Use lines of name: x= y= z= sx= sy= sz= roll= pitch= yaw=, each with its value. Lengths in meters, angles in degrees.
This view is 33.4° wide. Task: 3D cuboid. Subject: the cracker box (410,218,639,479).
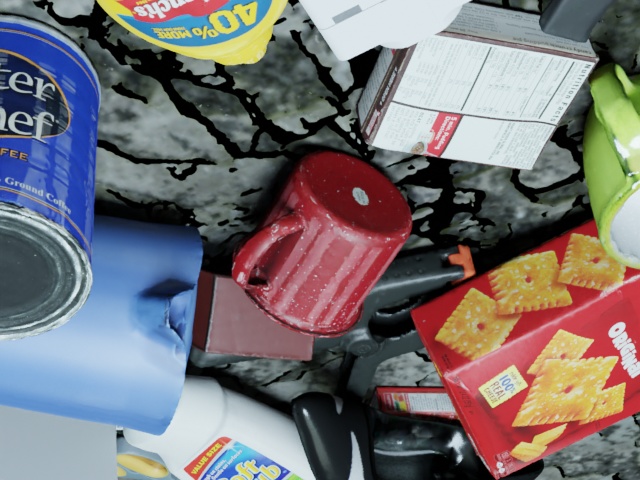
cracker box: x=0.189 y=0.068 z=0.751 sx=0.214 sy=0.072 sz=0.164 roll=-26 pitch=138 yaw=2

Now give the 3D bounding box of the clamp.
clamp: x=0.032 y=0.072 z=0.784 sx=0.210 sy=0.036 sz=0.164 roll=-30 pitch=135 yaw=23

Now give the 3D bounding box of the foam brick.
foam brick: x=-0.046 y=0.048 z=0.700 sx=0.078 sy=0.051 sz=0.053 roll=8 pitch=-179 yaw=-27

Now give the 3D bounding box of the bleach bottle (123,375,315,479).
bleach bottle: x=-0.074 y=0.164 z=0.834 sx=0.103 sy=0.068 sz=0.250 roll=-31 pitch=139 yaw=21

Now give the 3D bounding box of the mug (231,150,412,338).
mug: x=-0.004 y=0.001 z=0.650 sx=0.117 sy=0.093 sz=0.082 roll=-10 pitch=143 yaw=-44

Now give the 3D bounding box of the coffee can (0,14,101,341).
coffee can: x=-0.167 y=-0.034 z=0.552 sx=0.102 sy=0.140 sz=0.103 roll=-4 pitch=139 yaw=-4

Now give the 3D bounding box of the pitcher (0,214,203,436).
pitcher: x=-0.201 y=0.039 z=0.652 sx=0.242 sy=0.145 sz=0.149 roll=11 pitch=123 yaw=-16

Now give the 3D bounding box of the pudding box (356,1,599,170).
pudding box: x=0.088 y=-0.089 z=0.610 sx=0.113 sy=0.039 sz=0.090 roll=5 pitch=136 yaw=-18

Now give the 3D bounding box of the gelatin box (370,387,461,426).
gelatin box: x=0.074 y=0.159 z=0.895 sx=0.073 sy=0.030 sz=0.089 roll=3 pitch=138 yaw=-13

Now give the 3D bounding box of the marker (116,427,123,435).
marker: x=-0.159 y=0.147 z=0.851 sx=0.121 sy=0.020 sz=0.020 roll=-1 pitch=138 yaw=-9

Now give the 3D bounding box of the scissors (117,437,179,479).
scissors: x=-0.143 y=0.206 z=0.922 sx=0.096 sy=0.016 sz=0.201 roll=-1 pitch=152 yaw=16

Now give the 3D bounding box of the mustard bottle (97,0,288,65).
mustard bottle: x=-0.065 y=-0.134 z=0.495 sx=0.096 sy=0.058 sz=0.191 roll=-10 pitch=159 yaw=15
